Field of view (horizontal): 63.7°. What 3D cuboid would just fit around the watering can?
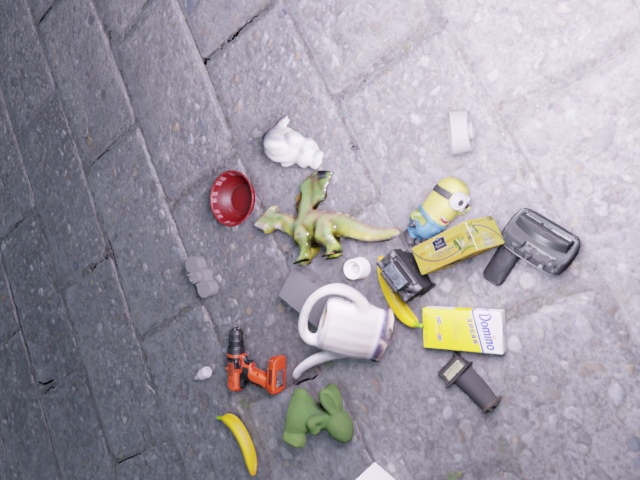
[{"bbox_3d":[0.052,0.241,1.250,0.224,0.106,0.339,14,127,0],"label":"watering can"}]

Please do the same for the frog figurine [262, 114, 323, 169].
[{"bbox_3d":[-0.072,-0.235,1.353,0.160,0.124,0.135,52,148,11],"label":"frog figurine"}]

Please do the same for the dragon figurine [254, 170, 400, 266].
[{"bbox_3d":[0.004,-0.066,1.316,0.407,0.121,0.246,-17,73,28],"label":"dragon figurine"}]
